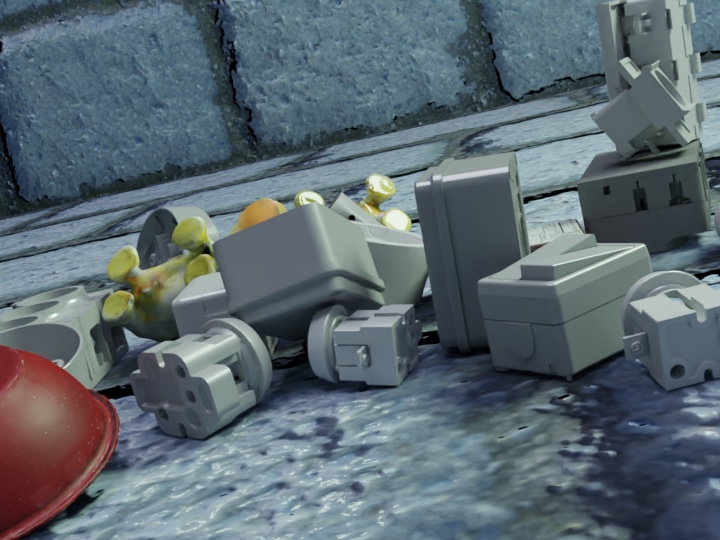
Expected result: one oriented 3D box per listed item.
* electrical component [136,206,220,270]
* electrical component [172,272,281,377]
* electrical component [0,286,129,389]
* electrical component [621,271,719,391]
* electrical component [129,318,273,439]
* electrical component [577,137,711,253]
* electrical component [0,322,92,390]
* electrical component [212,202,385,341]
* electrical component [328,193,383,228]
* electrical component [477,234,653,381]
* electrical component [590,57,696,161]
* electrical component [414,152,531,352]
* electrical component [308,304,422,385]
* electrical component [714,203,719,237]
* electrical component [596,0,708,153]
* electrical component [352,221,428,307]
[{"bbox_3d":[-0.178,-0.013,1.037,0.064,0.099,0.099,-14,9,-39],"label":"electrical component"},{"bbox_3d":[-0.097,0.039,0.753,0.061,0.061,0.096,-13,11,5],"label":"electrical component"},{"bbox_3d":[-0.245,0.060,0.826,0.089,0.061,0.150,-12,11,4],"label":"electrical component"},{"bbox_3d":[0.161,0.028,0.540,0.066,0.048,0.055,-14,18,-4],"label":"electrical component"},{"bbox_3d":[-0.090,0.062,0.637,0.078,0.058,0.057,-3,18,45],"label":"electrical component"},{"bbox_3d":[0.232,-0.060,0.863,0.089,0.061,0.150,-9,11,20],"label":"electrical component"},{"bbox_3d":[-0.224,0.078,0.700,0.099,0.064,0.099,-13,11,2],"label":"electrical component"},{"bbox_3d":[-0.036,0.005,0.698,0.078,0.057,0.113,-22,-13,13],"label":"electrical component"},{"bbox_3d":[-0.010,-0.011,0.896,0.079,0.077,0.044,-49,7,17],"label":"electrical component"},{"bbox_3d":[0.122,0.015,0.608,0.096,0.061,0.062,-20,13,-33],"label":"electrical component"},{"bbox_3d":[0.218,-0.122,0.832,0.064,0.081,0.042,-40,-4,27],"label":"electrical component"},{"bbox_3d":[0.075,-0.012,0.672,0.057,0.113,0.078,-8,12,14],"label":"electrical component"},{"bbox_3d":[0.002,0.045,0.650,0.055,0.048,0.066,-1,14,21],"label":"electrical component"},{"bbox_3d":[0.268,-0.036,0.751,0.040,0.040,0.078,-13,11,4],"label":"electrical component"},{"bbox_3d":[0.239,-0.162,0.877,0.063,0.121,0.079,-1,16,41],"label":"electrical component"},{"bbox_3d":[0.000,0.000,0.813,0.108,0.060,0.108,9,9,-1],"label":"electrical component"}]
